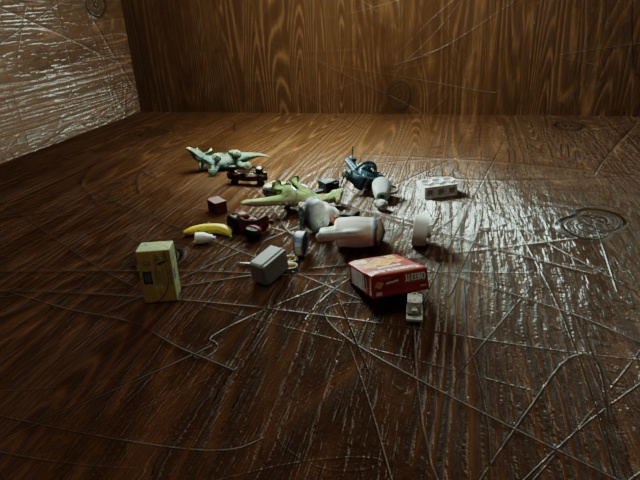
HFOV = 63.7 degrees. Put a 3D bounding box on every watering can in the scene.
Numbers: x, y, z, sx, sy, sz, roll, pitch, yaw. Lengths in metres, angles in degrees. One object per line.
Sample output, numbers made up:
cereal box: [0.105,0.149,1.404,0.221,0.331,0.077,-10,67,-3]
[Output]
watering can: [0.104,-0.022,1.714,0.224,0.103,0.349,-1,6,9]

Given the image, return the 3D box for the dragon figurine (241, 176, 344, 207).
dragon figurine: [-0.082,-0.147,2.051,0.414,0.119,0.246,-21,38,-32]

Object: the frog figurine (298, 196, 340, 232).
frog figurine: [0.006,-0.096,1.916,0.159,0.120,0.140,-1,56,-18]
